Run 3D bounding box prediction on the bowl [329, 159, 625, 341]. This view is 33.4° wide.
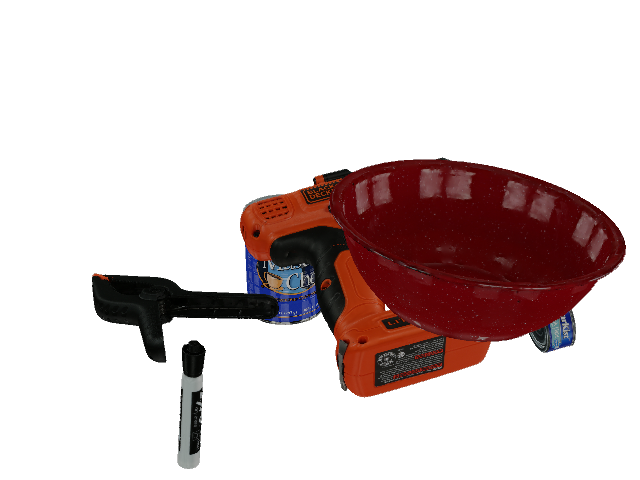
[{"bbox_3d":[0.082,0.010,0.592,0.162,0.055,0.162,6,25,-3],"label":"bowl"}]

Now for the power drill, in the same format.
[{"bbox_3d":[0.051,0.017,0.776,0.184,0.057,0.188,-16,43,-11],"label":"power drill"}]

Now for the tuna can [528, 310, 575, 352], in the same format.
[{"bbox_3d":[0.256,0.083,1.209,0.033,0.086,0.086,-15,2,-6],"label":"tuna can"}]

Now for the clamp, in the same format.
[{"bbox_3d":[-0.171,0.071,1.091,0.210,0.036,0.164,11,20,33],"label":"clamp"}]

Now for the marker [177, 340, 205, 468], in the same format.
[{"bbox_3d":[-0.106,0.134,0.874,0.020,0.121,0.020,5,28,-3],"label":"marker"}]

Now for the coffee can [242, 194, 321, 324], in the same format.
[{"bbox_3d":[-0.047,0.024,1.386,0.103,0.140,0.103,-1,26,0],"label":"coffee can"}]
